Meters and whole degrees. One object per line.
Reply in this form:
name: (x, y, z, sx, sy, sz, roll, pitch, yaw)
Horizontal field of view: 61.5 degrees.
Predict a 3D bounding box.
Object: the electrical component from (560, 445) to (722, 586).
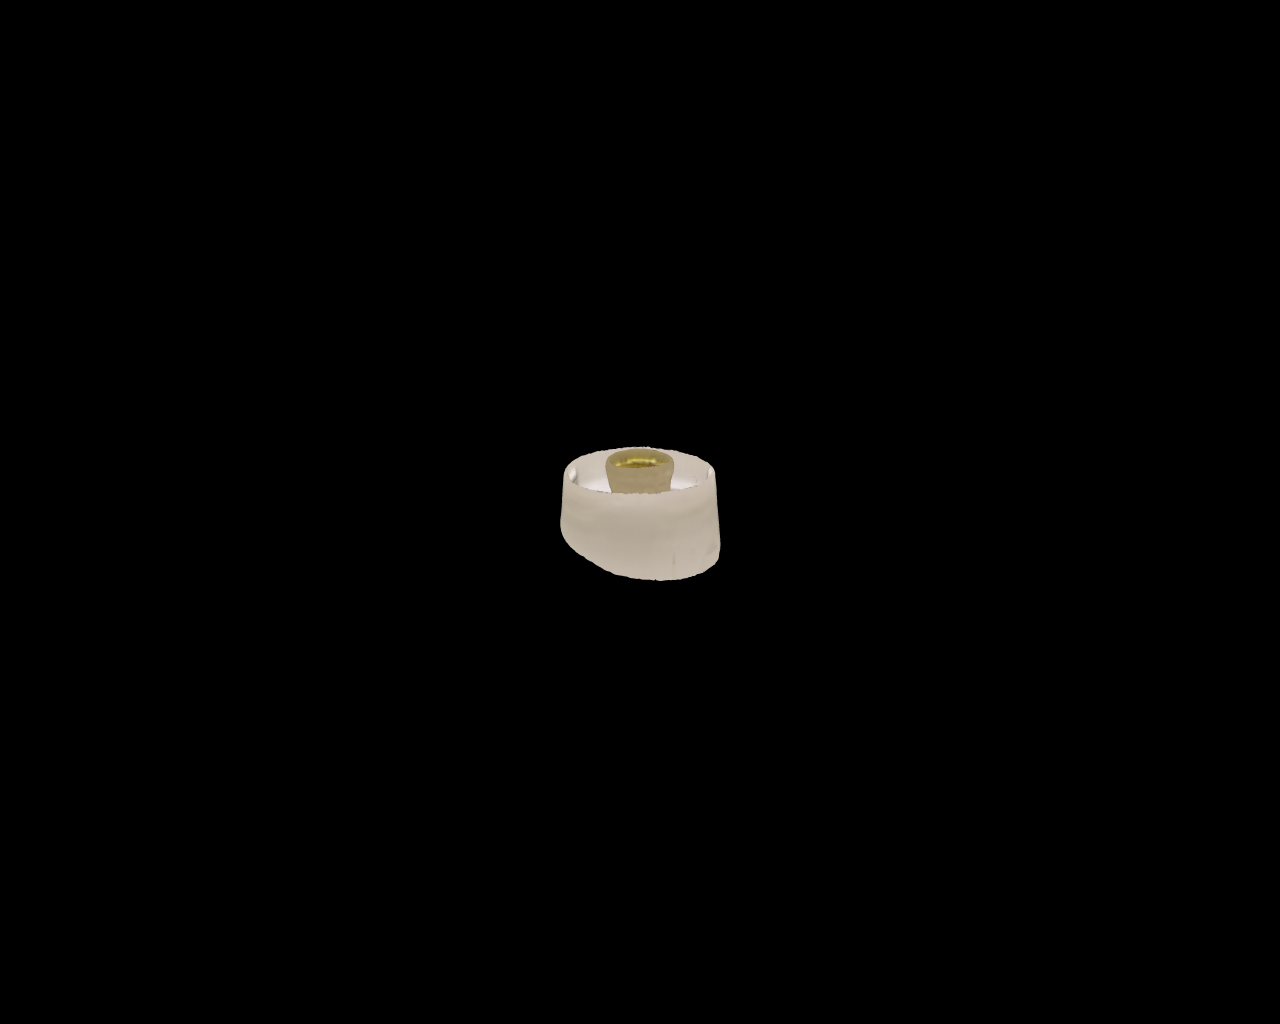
electrical component: (0.001, -0.003, 0.650, 0.099, 0.064, 0.099, 0, 21, 0)
